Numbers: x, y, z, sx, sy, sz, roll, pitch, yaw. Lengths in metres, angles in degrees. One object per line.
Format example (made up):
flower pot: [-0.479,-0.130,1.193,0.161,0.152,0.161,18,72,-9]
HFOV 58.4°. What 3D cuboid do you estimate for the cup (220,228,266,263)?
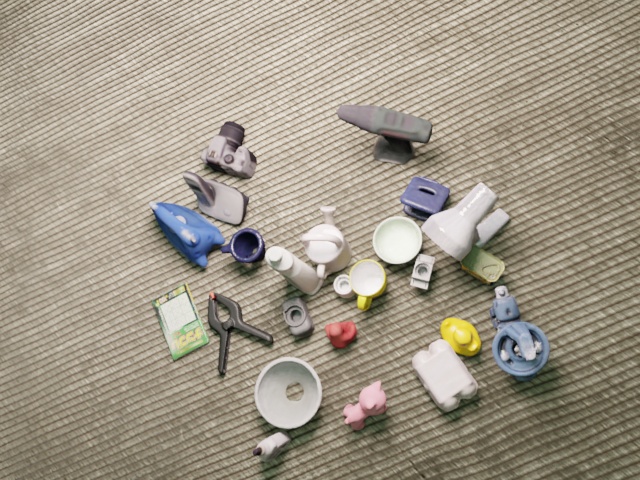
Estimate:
cup: [-0.192,0.026,1.499,0.117,0.095,0.091,-11,74,10]

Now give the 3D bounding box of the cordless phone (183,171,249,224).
cordless phone: [-0.277,-0.118,1.507,0.147,0.185,0.094,17,80,17]

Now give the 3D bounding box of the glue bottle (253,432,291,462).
glue bottle: [-0.121,0.482,1.324,0.078,0.173,0.037,-45,71,-1]

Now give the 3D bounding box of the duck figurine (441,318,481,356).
duck figurine: [0.328,0.223,1.335,0.104,0.086,0.077,42,88,19]

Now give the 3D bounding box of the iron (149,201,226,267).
iron: [-0.385,-0.044,1.536,0.257,0.142,0.119,36,86,19]

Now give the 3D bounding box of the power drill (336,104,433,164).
power drill: [0.167,-0.266,1.433,0.229,0.209,0.076,10,78,15]

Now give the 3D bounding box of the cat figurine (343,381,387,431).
cat figurine: [0.107,0.386,1.326,0.128,0.118,0.067,-40,71,1]

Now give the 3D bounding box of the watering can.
watering can: [0.011,0.005,1.406,0.101,0.194,0.173,-17,73,8]

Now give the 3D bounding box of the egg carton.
egg carton: [0.287,0.314,1.329,0.107,0.069,0.150,-36,71,2]

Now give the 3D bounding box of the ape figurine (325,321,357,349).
ape figurine: [0.046,0.224,1.395,0.077,0.092,0.076,21,81,17]

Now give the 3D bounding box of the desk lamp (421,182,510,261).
desk lamp: [0.341,-0.042,1.333,0.203,0.214,0.117,-45,71,-1]

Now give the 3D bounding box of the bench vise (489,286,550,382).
bench vise: [0.417,0.206,1.249,0.121,0.220,0.207,-33,71,3]

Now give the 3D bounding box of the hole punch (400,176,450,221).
hole punch: [0.262,-0.108,1.433,0.108,0.091,0.101,22,82,17]

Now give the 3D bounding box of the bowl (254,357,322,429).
bowl: [-0.069,0.371,1.393,0.167,0.075,0.167,-3,75,12]

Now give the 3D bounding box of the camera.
camera: [-0.246,-0.257,1.581,0.143,0.101,0.137,16,80,16]
